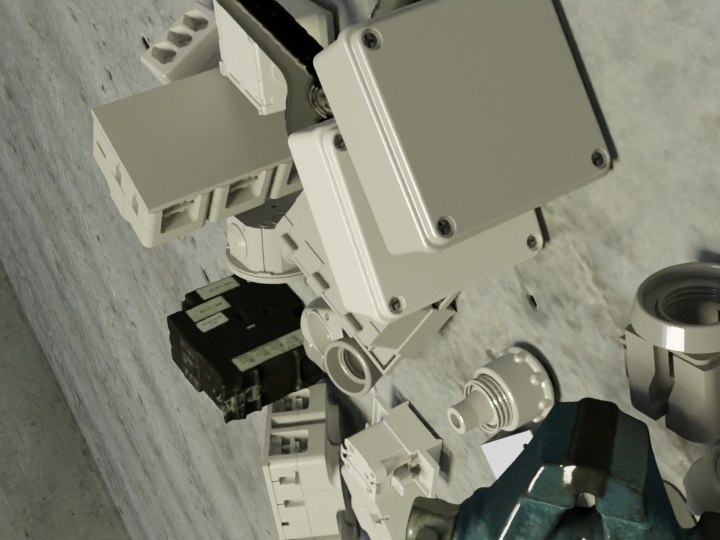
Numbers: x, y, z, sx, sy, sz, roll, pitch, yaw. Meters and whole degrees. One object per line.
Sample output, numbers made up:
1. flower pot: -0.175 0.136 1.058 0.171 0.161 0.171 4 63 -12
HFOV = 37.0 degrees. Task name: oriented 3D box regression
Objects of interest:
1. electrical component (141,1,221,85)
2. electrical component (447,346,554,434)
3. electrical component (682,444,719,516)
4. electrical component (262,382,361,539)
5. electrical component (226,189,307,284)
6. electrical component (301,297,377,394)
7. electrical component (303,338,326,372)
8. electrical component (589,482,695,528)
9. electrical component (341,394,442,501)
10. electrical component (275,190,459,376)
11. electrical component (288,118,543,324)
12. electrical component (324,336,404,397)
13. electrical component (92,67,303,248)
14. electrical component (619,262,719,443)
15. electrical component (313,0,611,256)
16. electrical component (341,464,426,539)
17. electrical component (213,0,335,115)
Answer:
1. electrical component: -0.120 -0.159 0.855 0.047 0.065 0.076 40 174 45
2. electrical component: 0.082 0.078 0.649 0.048 0.062 0.048 46 150 37
3. electrical component: 0.178 0.096 0.502 0.035 0.035 0.061 56 152 22
4. electrical component: -0.039 0.206 0.965 0.105 0.060 0.186 -92 -6 -58
5. electrical component: -0.065 -0.028 0.837 0.080 0.080 0.051 39 139 46
6. electrical component: -0.006 0.059 0.837 0.077 0.044 0.079 0 112 64
7. electrical component: -0.018 0.071 0.887 0.061 0.035 0.035 40 146 40
8. electrical component: 0.156 0.171 0.588 0.095 0.059 0.054 65 156 2
9. electrical component: 0.024 0.141 0.830 0.081 0.064 0.042 48 150 36
10. electrical component: 0.000 0.000 0.730 0.078 0.063 0.121 -51 57 18
11. electrical component: 0.031 -0.042 0.586 0.056 0.109 0.108 10 121 65
12. electrical component: 0.011 0.057 0.772 0.044 0.065 0.044 24 129 34
13. electrical component: -0.105 -0.087 0.772 0.089 0.150 0.061 58 155 18
14. electrical component: 0.150 0.034 0.474 0.078 0.058 0.057 33 143 51
15. electrical component: 0.049 -0.075 0.517 0.108 0.109 0.056 68 159 -5
16. electrical component: 0.028 0.192 0.883 0.089 0.050 0.056 66 156 -1
17. electrical component: -0.059 -0.157 0.733 0.096 0.061 0.061 49 151 48
